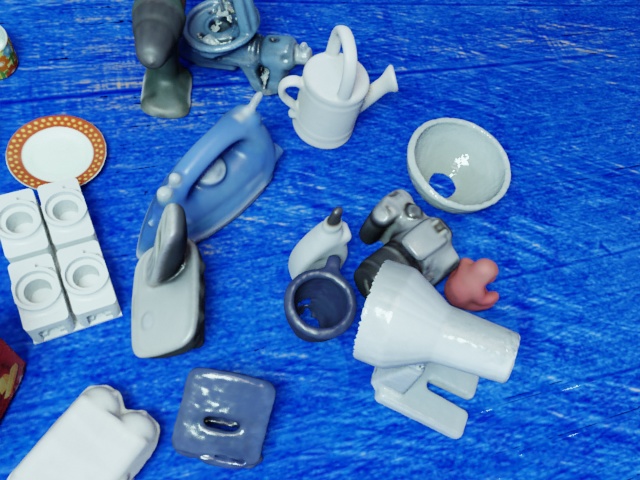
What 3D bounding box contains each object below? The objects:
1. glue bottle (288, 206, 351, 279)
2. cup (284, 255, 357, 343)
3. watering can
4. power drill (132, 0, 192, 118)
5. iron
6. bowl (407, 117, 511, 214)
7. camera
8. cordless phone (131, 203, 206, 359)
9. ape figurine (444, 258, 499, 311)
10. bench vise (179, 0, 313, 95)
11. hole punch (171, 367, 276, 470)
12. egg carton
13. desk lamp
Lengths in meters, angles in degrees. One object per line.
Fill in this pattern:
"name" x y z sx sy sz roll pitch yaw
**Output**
"glue bottle" 0.007 0.003 0.741 0.078 0.173 0.037 -15 68 -19
"cup" -0.003 0.084 0.743 0.091 0.095 0.118 19 61 -3
"watering can" 0.029 -0.234 0.853 0.173 0.194 0.101 -25 71 -22
"power drill" -0.220 -0.273 0.808 0.076 0.208 0.229 2 63 -11
"iron" -0.156 -0.089 0.769 0.118 0.141 0.259 36 62 6
"bowl" 0.206 -0.105 0.896 0.167 0.074 0.167 5 63 -10
"camera" 0.106 0.015 0.799 0.137 0.100 0.143 -34 75 -25
"cordless phone" -0.178 0.051 0.668 0.094 0.185 0.147 -3 64 -14
"ape figurine" 0.221 0.057 0.809 0.076 0.092 0.077 -9 66 -17
"bench vise" -0.110 -0.333 0.856 0.207 0.219 0.121 1 63 -12
"hole punch" -0.109 0.207 0.659 0.109 0.091 0.101 13 62 -6
"egg carton" -0.253 0.240 0.622 0.107 0.069 0.150 33 62 5
"desk lamp" 0.128 0.131 0.681 0.203 0.213 0.118 26 61 1
